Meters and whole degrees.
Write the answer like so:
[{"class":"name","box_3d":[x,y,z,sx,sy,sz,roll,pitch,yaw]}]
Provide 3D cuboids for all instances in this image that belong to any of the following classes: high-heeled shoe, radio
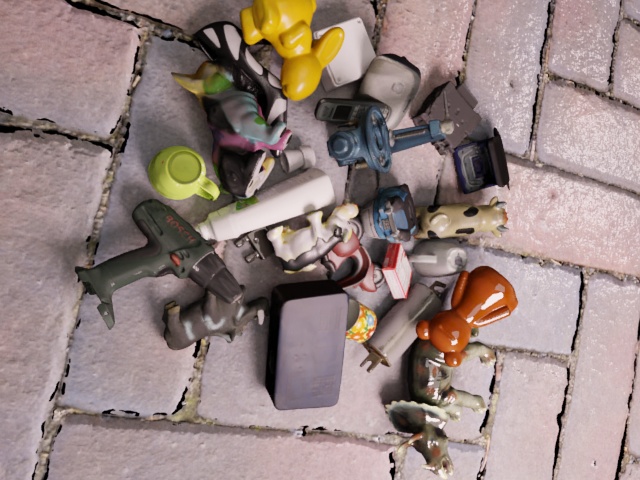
[{"class":"high-heeled shoe","box_3d":[-0.141,-0.268,0.962,0.145,0.086,0.248,-6,87,-18]},{"class":"radio","box_3d":[-0.026,0.191,0.974,0.131,0.073,0.229,-1,106,-20]}]

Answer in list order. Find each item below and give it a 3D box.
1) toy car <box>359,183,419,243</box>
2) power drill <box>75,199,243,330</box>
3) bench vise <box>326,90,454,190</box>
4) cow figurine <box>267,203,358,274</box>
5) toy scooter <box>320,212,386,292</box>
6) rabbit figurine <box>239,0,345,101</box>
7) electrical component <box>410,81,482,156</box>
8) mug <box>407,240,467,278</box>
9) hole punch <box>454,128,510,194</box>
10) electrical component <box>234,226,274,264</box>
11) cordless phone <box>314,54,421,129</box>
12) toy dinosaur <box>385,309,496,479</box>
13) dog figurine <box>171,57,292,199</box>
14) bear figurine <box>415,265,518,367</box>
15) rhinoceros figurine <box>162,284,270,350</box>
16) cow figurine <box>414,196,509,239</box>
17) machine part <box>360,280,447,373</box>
[{"class":"toy car","box_3d":[0.130,-0.043,1.050,0.103,0.161,0.109,-12,103,23]},{"class":"power drill","box_3d":[-0.267,0.056,0.866,0.207,0.086,0.232,-34,78,-17]},{"class":"bench vise","box_3d":[0.127,-0.180,0.978,0.223,0.241,0.128,4,78,-64]},{"class":"cow figurine","box_3d":[-0.001,-0.003,0.962,0.167,0.068,0.098,-21,89,8]},{"class":"toy scooter","box_3d":[0.042,0.043,1.035,0.135,0.075,0.183,-36,107,-17]},{"class":"rabbit figurine","box_3d":[-0.044,-0.329,0.924,0.162,0.122,0.173,-21,100,-33]},{"class":"electrical component","box_3d":[0.273,-0.265,1.139,0.114,0.058,0.134,43,75,-18]},{"class":"mug","box_3d":[0.240,0.036,1.096,0.109,0.107,0.080,9,85,-24]},{"class":"hole punch","box_3d":[0.355,-0.163,1.164,0.116,0.092,0.142,-23,97,-56]},{"class":"electrical component","box_3d":[-0.109,0.000,1.000,0.094,0.021,0.063,-34,101,-18]},{"class":"cordless phone","box_3d":[0.084,-0.281,1.015,0.184,0.146,0.089,-7,57,-25]},{"class":"toy dinosaur","box_3d":[0.242,0.256,1.095,0.192,0.131,0.404,14,78,-22]},{"class":"dog figurine","box_3d":[-0.166,-0.198,0.916,0.219,0.108,0.191,35,99,7]},{"class":"bear figurine","box_3d":[0.285,0.146,1.039,0.120,0.131,0.196,40,88,21]},{"class":"rhinoceros figurine","box_3d":[-0.181,0.133,0.943,0.190,0.073,0.112,-17,95,-21]},{"class":"cow figurine","box_3d":[0.300,-0.044,1.110,0.195,0.127,0.085,-5,94,-20]},{"class":"machine part","box_3d":[0.166,0.169,1.081,0.243,0.079,0.079,-46,105,-16]}]
